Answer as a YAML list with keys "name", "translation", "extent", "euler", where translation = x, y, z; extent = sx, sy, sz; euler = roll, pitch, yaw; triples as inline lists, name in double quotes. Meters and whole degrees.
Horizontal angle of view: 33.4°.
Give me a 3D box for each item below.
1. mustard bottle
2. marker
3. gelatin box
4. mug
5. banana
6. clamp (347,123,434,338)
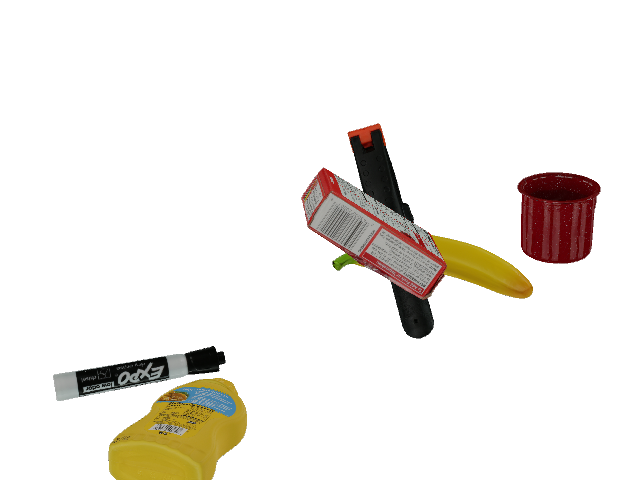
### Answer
- name: "mustard bottle"
  translation: [-0.126, 0.183, 1.054]
  extent: [0.096, 0.058, 0.191]
  euler: [7, 18, 15]
- name: "marker"
  translation: [-0.127, 0.094, 0.757]
  extent: [0.121, 0.020, 0.020]
  euler: [-9, 2, -14]
- name: "gelatin box"
  translation: [0.032, -0.005, 0.671]
  extent: [0.089, 0.030, 0.073]
  euler: [32, 11, -11]
- name: "mug"
  translation: [0.283, -0.029, 1.244]
  extent: [0.093, 0.081, 0.117]
  euler: [20, 33, 41]
- name: "banana"
  translation: [0.115, 0.024, 1.073]
  extent: [0.198, 0.037, 0.069]
  euler: [6, 44, 12]
- name: "clamp"
  translation: [0.059, -0.006, 0.862]
  extent: [0.039, 0.171, 0.120]
  euler: [-20, 20, 3]
